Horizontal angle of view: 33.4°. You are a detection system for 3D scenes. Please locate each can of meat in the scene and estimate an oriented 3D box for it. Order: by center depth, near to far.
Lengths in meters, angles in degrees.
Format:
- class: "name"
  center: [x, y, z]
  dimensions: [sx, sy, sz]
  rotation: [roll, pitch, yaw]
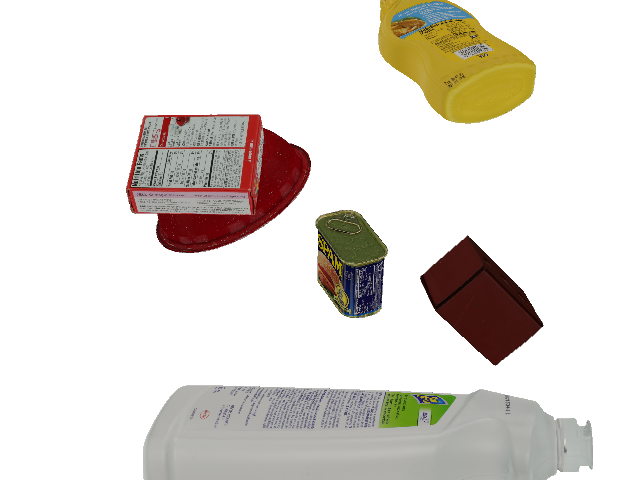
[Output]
- class: "can of meat"
  center: [0.033, 0.028, 1.224]
  dimensions: [0.057, 0.084, 0.102]
  rotation: [-14, 38, -19]

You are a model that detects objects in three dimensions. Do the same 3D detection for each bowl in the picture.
- class: "bowl"
  center: [-0.093, -0.061, 0.987]
  dimensions: [0.162, 0.055, 0.162]
  rotation: [-21, 32, 13]

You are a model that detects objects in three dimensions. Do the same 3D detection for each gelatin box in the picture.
- class: "gelatin box"
  center: [-0.087, -0.054, 0.753]
  dimensions: [0.089, 0.073, 0.030]
  rotation: [0, -39, 5]

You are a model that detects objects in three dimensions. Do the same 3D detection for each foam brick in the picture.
- class: "foam brick"
  center: [0.124, 0.047, 0.825]
  dimensions: [0.078, 0.051, 0.053]
  rotation: [42, 14, -26]

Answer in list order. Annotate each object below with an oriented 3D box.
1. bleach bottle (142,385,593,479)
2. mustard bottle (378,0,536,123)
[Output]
- class: "bleach bottle"
  center: [0.031, 0.124, 0.626]
  dimensions: [0.251, 0.068, 0.102]
  rotation: [-2, 16, 9]
- class: "mustard bottle"
  center: [0.109, -0.182, 0.994]
  dimensions: [0.096, 0.058, 0.192]
  rotation: [-20, 45, -18]
